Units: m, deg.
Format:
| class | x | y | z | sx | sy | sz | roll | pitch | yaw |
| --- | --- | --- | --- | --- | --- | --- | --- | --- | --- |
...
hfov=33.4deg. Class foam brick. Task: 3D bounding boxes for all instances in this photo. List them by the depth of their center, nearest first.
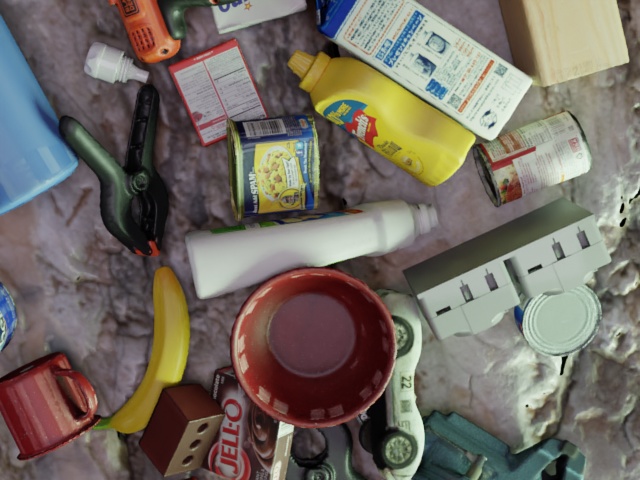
| class | x | y | z | sx | sy | sz | roll | pitch | yaw |
| --- | --- | --- | --- | --- | --- | --- | --- | --- | --- |
| foam brick | -0.143 | 0.196 | 1.104 | 0.052 | 0.051 | 0.078 | -2 | 126 | -47 |

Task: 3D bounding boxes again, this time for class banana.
| class | x | y | z | sx | sy | sz | roll | pitch | yaw |
| --- | --- | --- | --- | --- | --- | --- | --- | --- | --- |
| banana | -0.174 | 0.127 | 1.114 | 0.069 | 0.037 | 0.198 | 23 | 99 | -8 |

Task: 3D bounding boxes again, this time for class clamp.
| class | x | y | z | sx | sy | sz | roll | pitch | yaw |
| --- | --- | --- | --- | --- | --- | --- | --- | --- | --- |
| clamp | -0.197 | -0.061 | 1.048 | 0.120 | 0.039 | 0.171 | -18 | 106 | -42 |
| clamp | -0.009 | 0.258 | 1.147 | 0.164 | 0.036 | 0.210 | -27 | 99 | 0 |

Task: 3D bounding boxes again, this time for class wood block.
| class | x | y | z | sx | sy | sz | roll | pitch | yaw |
| --- | --- | --- | --- | --- | --- | --- | --- | --- | --- |
| wood block | 0.221 | -0.261 | 1.031 | 0.090 | 0.091 | 0.206 | -16 | 101 | -1 |

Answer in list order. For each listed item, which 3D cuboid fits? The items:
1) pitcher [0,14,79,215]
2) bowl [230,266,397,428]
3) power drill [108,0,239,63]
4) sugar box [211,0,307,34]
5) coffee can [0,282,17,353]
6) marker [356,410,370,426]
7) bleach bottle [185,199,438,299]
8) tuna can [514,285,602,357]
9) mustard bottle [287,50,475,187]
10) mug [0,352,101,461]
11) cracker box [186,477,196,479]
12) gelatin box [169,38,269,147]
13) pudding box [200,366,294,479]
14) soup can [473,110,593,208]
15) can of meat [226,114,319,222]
| class | x | y | z | sx | sy | sz | roll | pitch | yaw |
| --- | --- | --- | --- | --- | --- | --- | --- | --- | --- |
| pitcher | -0.344 | -0.142 | 1.008 | 0.149 | 0.144 | 0.243 | -21 | 106 | 29 |
| bowl | -0.007 | 0.100 | 1.051 | 0.162 | 0.055 | 0.162 | 0 | 100 | -1 |
| power drill | -0.123 | -0.273 | 0.986 | 0.188 | 0.057 | 0.184 | -12 | 107 | 28 |
| sugar box | -0.078 | -0.297 | 1.031 | 0.093 | 0.048 | 0.176 | -16 | 100 | 2 |
| coffee can | -0.363 | 0.093 | 1.045 | 0.102 | 0.140 | 0.103 | -1 | 101 | -3 |
| marker | 0.050 | 0.192 | 1.147 | 0.020 | 0.020 | 0.121 | -29 | 101 | 3 |
| bleach bottle | -0.007 | 0.001 | 1.077 | 0.250 | 0.102 | 0.068 | -12 | 95 | -7 |
| tuna can | 0.248 | 0.077 | 1.120 | 0.086 | 0.034 | 0.086 | -3 | 110 | -8 |
| mustard bottle | 0.053 | -0.127 | 1.046 | 0.191 | 0.096 | 0.058 | 33 | 74 | -8 |
| mug | -0.274 | 0.164 | 1.084 | 0.117 | 0.093 | 0.081 | -19 | 98 | 36 |
| cracker box | -0.119 | 0.376 | 1.101 | 0.072 | 0.164 | 0.213 | -22 | 102 | -1 |
| gelatin box | -0.100 | -0.147 | 1.068 | 0.073 | 0.030 | 0.089 | -23 | 101 | 1 |
| pudding box | -0.074 | 0.197 | 1.113 | 0.090 | 0.039 | 0.113 | 15 | 100 | 28 |
| soup can | 0.214 | -0.082 | 1.077 | 0.102 | 0.068 | 0.068 | -21 | 101 | 1 |
| can of meat | -0.046 | -0.073 | 1.057 | 0.084 | 0.057 | 0.102 | -7 | 125 | -10 |
